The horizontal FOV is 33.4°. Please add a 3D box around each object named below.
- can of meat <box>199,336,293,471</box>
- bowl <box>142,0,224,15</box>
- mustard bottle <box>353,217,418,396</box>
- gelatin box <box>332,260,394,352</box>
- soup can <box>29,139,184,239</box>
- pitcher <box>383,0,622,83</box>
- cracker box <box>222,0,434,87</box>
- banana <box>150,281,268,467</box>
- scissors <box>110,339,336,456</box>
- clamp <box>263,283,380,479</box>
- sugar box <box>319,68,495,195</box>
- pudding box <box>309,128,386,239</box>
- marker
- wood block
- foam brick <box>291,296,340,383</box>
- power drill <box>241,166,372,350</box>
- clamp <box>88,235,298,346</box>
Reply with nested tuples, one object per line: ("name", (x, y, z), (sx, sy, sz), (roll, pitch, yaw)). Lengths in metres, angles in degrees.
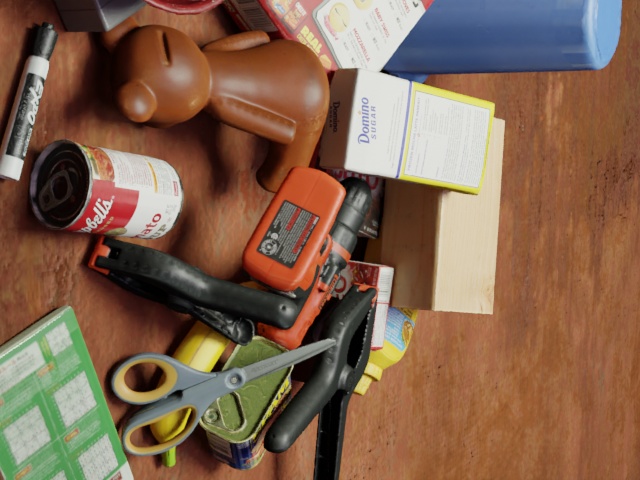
("can of meat", (-0.066, 0.153, 0.984), (0.102, 0.057, 0.084), (-59, 164, -28))
("bowl", (-0.127, -0.241, 0.784), (0.161, 0.055, 0.162), (5, 83, -47))
("mustard bottle", (0.069, 0.078, 1.173), (0.096, 0.058, 0.191), (38, 65, -47))
("gelatin box", (0.034, 0.067, 1.112), (0.030, 0.073, 0.089), (8, 90, -53))
("soup can", (-0.164, -0.037, 0.831), (0.102, 0.069, 0.068), (8, 89, -54))
("pitcher", (0.183, -0.246, 1.116), (0.149, 0.243, 0.145), (56, 49, -48))
("cracker box", (0.019, -0.247, 1.002), (0.213, 0.072, 0.164), (-55, 126, -20))
("banana", (-0.105, 0.105, 0.966), (0.197, 0.037, 0.069), (-60, 164, -24))
("scissors", (-0.091, 0.108, 0.915), (0.201, 0.016, 0.096), (-34, 105, -9))
("clamp", (0.014, 0.142, 1.036), (0.210, 0.036, 0.164), (-66, 153, -28))
("sugar box", (0.084, -0.100, 1.001), (0.175, 0.048, 0.093), (8, 90, -35))
("pudding box", (0.026, -0.058, 1.108), (0.113, 0.039, 0.090), (25, 74, -53))
("marker", (-0.217, -0.104, 0.790), (0.020, 0.020, 0.121), (24, 77, -52))
("wood block", (0.127, -0.029, 1.123), (0.090, 0.090, 0.206), (7, 86, -39))
("foam brick", (-0.009, 0.100, 1.078), (0.052, 0.051, 0.078), (-37, 124, -44))
("power drill", (-0.006, 0.001, 0.961), (0.184, 0.057, 0.187), (-63, 167, -13))
("clamp", (-0.110, 0.046, 0.893), (0.171, 0.120, 0.039), (24, 63, -7))
